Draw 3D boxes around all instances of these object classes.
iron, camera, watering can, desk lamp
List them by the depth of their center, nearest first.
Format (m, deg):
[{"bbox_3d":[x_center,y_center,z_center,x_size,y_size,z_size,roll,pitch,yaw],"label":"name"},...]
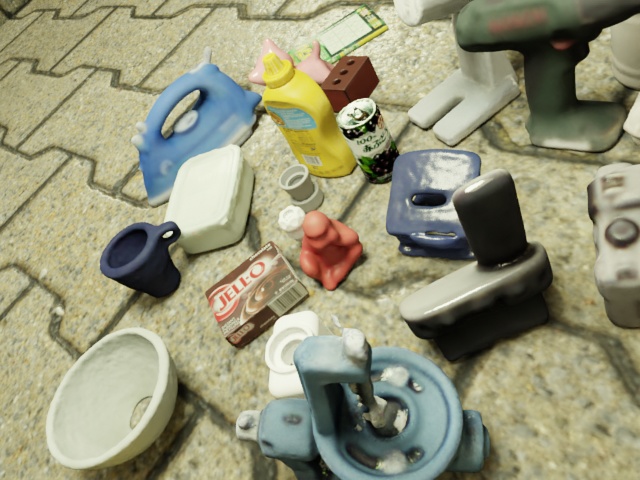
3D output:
[{"bbox_3d":[0.310,-0.011,0.497,0.136,0.101,0.143,-6,51,27],"label":"camera"},{"bbox_3d":[0.364,-0.274,0.620,0.100,0.195,0.173,-17,47,18],"label":"watering can"},{"bbox_3d":[0.185,-0.264,0.706,0.203,0.214,0.117,-40,44,-5],"label":"desk lamp"},{"bbox_3d":[-0.224,-0.187,0.940,0.258,0.142,0.118,-48,45,-13],"label":"iron"}]

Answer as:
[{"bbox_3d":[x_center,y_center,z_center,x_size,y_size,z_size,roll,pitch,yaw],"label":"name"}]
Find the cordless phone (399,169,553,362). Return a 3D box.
[{"bbox_3d":[0.128,0.017,0.521,0.147,0.186,0.094,-29,44,6],"label":"cordless phone"}]

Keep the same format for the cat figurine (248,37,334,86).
[{"bbox_3d":[-0.047,-0.278,0.927,0.127,0.118,0.067,-22,45,14],"label":"cat figurine"}]

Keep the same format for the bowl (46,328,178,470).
[{"bbox_3d":[-0.226,0.192,0.667,0.167,0.075,0.167,-16,47,19],"label":"bowl"}]

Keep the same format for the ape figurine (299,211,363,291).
[{"bbox_3d":[0.006,0.002,0.675,0.077,0.092,0.076,-18,46,17],"label":"ape figurine"}]

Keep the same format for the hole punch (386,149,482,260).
[{"bbox_3d":[0.130,-0.039,0.636,0.108,0.091,0.101,3,56,33],"label":"hole punch"}]

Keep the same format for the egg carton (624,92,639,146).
[{"bbox_3d":[0.394,-0.134,0.573,0.150,0.070,0.107,-33,44,2],"label":"egg carton"}]

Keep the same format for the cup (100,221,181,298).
[{"bbox_3d":[-0.227,0.029,0.792,0.118,0.095,0.091,-33,44,3],"label":"cup"}]

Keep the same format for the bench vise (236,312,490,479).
[{"bbox_3d":[0.013,0.146,0.456,0.207,0.220,0.121,-25,45,11],"label":"bench vise"}]

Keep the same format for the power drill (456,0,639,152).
[{"bbox_3d":[0.264,-0.192,0.601,0.228,0.209,0.076,14,62,39],"label":"power drill"}]
